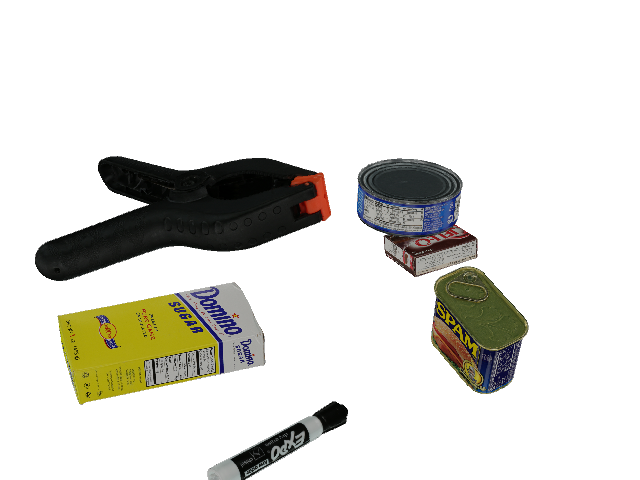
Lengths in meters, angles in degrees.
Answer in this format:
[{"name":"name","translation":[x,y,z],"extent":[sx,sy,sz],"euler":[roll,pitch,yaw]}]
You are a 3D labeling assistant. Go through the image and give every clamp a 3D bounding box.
[{"name":"clamp","translation":[-0.083,-0.015,0.634],"extent":[0.172,0.039,0.120],"euler":[-1,40,24]}]

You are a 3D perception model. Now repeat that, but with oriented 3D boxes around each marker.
[{"name":"marker","translation":[-0.027,0.145,0.760],"extent":[0.120,0.020,0.020],"euler":[-23,14,-36]}]

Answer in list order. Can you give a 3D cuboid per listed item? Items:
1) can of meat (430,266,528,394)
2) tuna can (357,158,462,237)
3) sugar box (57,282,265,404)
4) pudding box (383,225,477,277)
[{"name":"can of meat","translation":[0.154,0.091,1.061],"extent":[0.057,0.084,0.102],"euler":[-24,52,-20]},{"name":"tuna can","translation":[0.073,-0.035,0.879],"extent":[0.086,0.034,0.086],"euler":[2,27,-1]},{"name":"sugar box","translation":[-0.148,0.092,0.994],"extent":[0.176,0.048,0.093],"euler":[-13,35,-16]},{"name":"pudding box","translation":[0.165,0.009,1.595],"extent":[0.113,0.039,0.090],"euler":[-18,28,-21]}]
